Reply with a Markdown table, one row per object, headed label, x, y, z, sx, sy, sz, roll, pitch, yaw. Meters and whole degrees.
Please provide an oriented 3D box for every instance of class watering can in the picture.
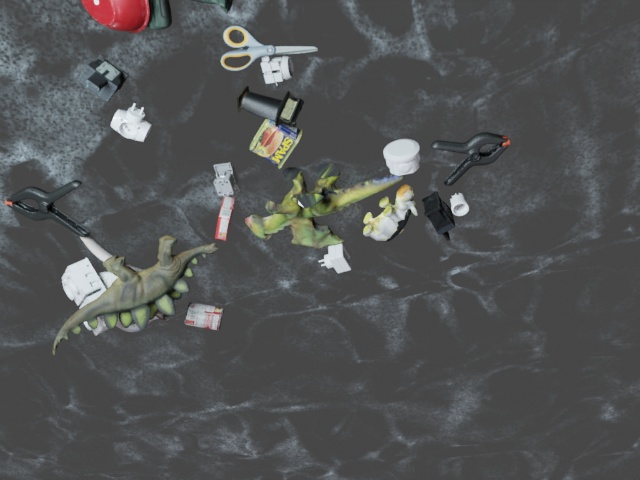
| label | x | y | z | sx | sy | sz | roll | pitch | yaw |
| --- | --- | --- | --- | --- | --- | --- | --- | --- | --- |
| watering can | -0.533 | 0.120 | 1.432 | 0.224 | 0.106 | 0.340 | -2 | 119 | 9 |

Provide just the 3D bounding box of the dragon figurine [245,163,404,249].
| label | x | y | z | sx | sy | sz | roll | pitch | yaw |
| --- | --- | --- | --- | --- | --- | --- | --- | --- | --- |
| dragon figurine | 0.004 | -0.064 | 1.278 | 0.410 | 0.125 | 0.237 | -3 | 146 | 8 |
